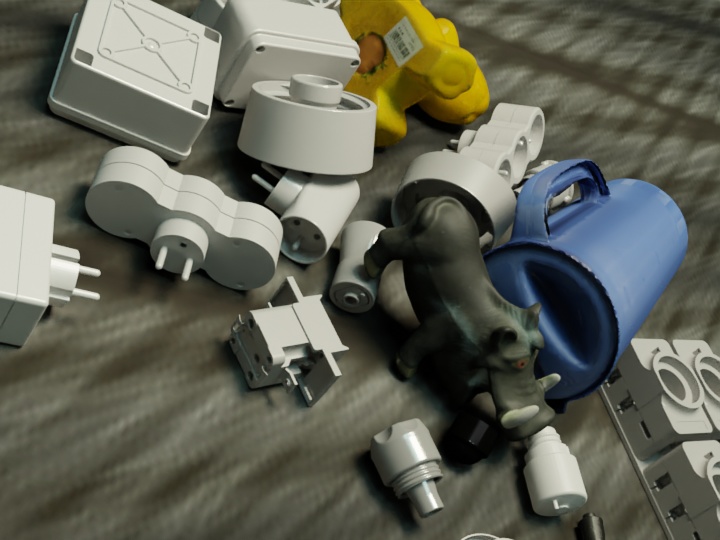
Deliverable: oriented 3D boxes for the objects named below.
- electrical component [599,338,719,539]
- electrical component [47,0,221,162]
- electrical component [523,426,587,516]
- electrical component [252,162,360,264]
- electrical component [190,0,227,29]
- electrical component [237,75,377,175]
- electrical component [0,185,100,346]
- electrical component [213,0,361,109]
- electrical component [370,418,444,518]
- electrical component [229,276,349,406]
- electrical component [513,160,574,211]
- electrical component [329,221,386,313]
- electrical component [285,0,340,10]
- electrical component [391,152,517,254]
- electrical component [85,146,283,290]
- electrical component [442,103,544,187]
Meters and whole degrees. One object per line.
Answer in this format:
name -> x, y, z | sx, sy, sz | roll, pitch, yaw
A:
electrical component -> 0.283, 0.148, 0.894 | 0.105, 0.060, 0.186 | 4, 53, -36
electrical component -> -0.167, -0.150, 0.809 | 0.109, 0.056, 0.108 | 22, 44, -22
electrical component -> 0.141, 0.146, 0.800 | 0.040, 0.040, 0.078 | 14, 48, -29
electrical component -> -0.047, -0.054, 0.828 | 0.079, 0.043, 0.077 | 36, 40, -6
electrical component -> -0.113, -0.213, 0.915 | 0.055, 0.047, 0.055 | 21, 44, -22
electrical component -> -0.038, -0.119, 0.841 | 0.108, 0.060, 0.108 | 9, 19, -3
electrical component -> -0.196, 0.001, 0.658 | 0.076, 0.047, 0.083 | 15, 47, -28
electrical component -> -0.066, -0.176, 0.895 | 0.113, 0.078, 0.057 | 0, 52, -38
electrical component -> 0.035, 0.135, 0.724 | 0.043, 0.043, 0.062 | -6, 60, -41
electrical component -> -0.051, 0.050, 0.733 | 0.064, 0.042, 0.081 | -7, 58, -40
electrical component -> 0.167, -0.074, 1.015 | 0.062, 0.048, 0.048 | -22, 70, -37
electrical component -> 0.000, 0.000, 0.819 | 0.044, 0.044, 0.065 | 30, 46, -14
electrical component -> -0.087, -0.257, 0.962 | 0.121, 0.063, 0.078 | 42, 40, 1
electrical component -> 0.076, -0.051, 0.884 | 0.099, 0.099, 0.064 | 38, 47, -5
electrical component -> -0.121, -0.023, 0.734 | 0.138, 0.052, 0.073 | 26, 42, -18
electrical component -> 0.114, -0.109, 0.998 | 0.074, 0.052, 0.138 | 12, 39, 25
